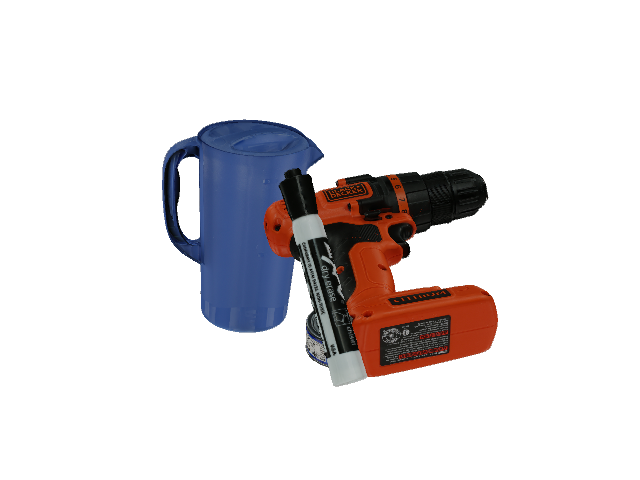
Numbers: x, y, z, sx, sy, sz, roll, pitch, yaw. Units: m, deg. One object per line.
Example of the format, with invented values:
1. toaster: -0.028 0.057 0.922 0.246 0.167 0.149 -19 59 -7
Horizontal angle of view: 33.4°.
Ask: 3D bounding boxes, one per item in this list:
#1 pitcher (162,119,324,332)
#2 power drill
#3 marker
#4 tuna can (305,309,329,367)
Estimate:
1. pitcher: -0.097 -0.016 1.284 0.149 0.243 0.144 19 27 28
2. power drill: 0.063 0.014 0.800 0.184 0.057 0.188 -13 35 -9
3. marker: 0.000 0.018 0.579 0.020 0.121 0.020 -15 -11 -3
4. tuna can: 0.027 0.099 1.137 0.086 0.034 0.086 -1 29 0
